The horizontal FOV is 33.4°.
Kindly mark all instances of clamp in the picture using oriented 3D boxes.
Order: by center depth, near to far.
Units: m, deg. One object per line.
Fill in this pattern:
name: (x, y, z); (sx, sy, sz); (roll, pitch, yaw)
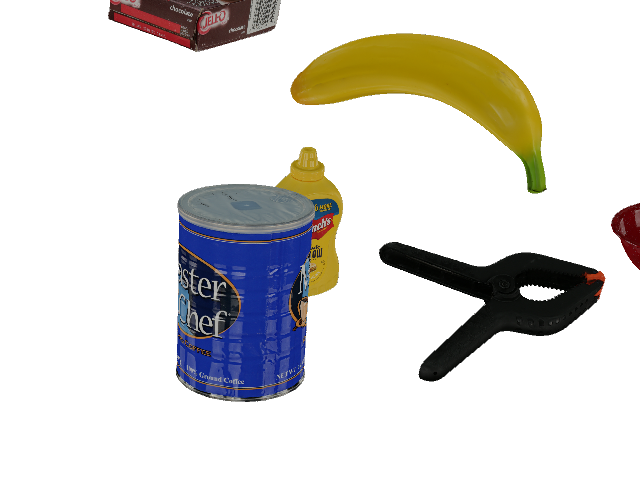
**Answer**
clamp: (0.167, 0.061, 1.001); (0.210, 0.164, 0.036); (-1, -44, -4)

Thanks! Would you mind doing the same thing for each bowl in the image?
bowl: (0.382, 0.009, 1.102); (0.162, 0.055, 0.162); (-3, 23, 1)

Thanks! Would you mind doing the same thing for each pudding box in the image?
pudding box: (-0.098, -0.187, 0.845); (0.090, 0.039, 0.113); (24, 29, 24)

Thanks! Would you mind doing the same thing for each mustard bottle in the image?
mustard bottle: (-0.020, -0.024, 1.314); (0.096, 0.192, 0.058); (-8, 30, -21)

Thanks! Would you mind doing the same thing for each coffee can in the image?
coffee can: (-0.059, 0.038, 0.818); (0.103, 0.140, 0.103); (3, 19, -1)

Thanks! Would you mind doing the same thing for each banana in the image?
banana: (0.060, -0.093, 0.653); (0.198, 0.070, 0.037); (26, 7, 37)
